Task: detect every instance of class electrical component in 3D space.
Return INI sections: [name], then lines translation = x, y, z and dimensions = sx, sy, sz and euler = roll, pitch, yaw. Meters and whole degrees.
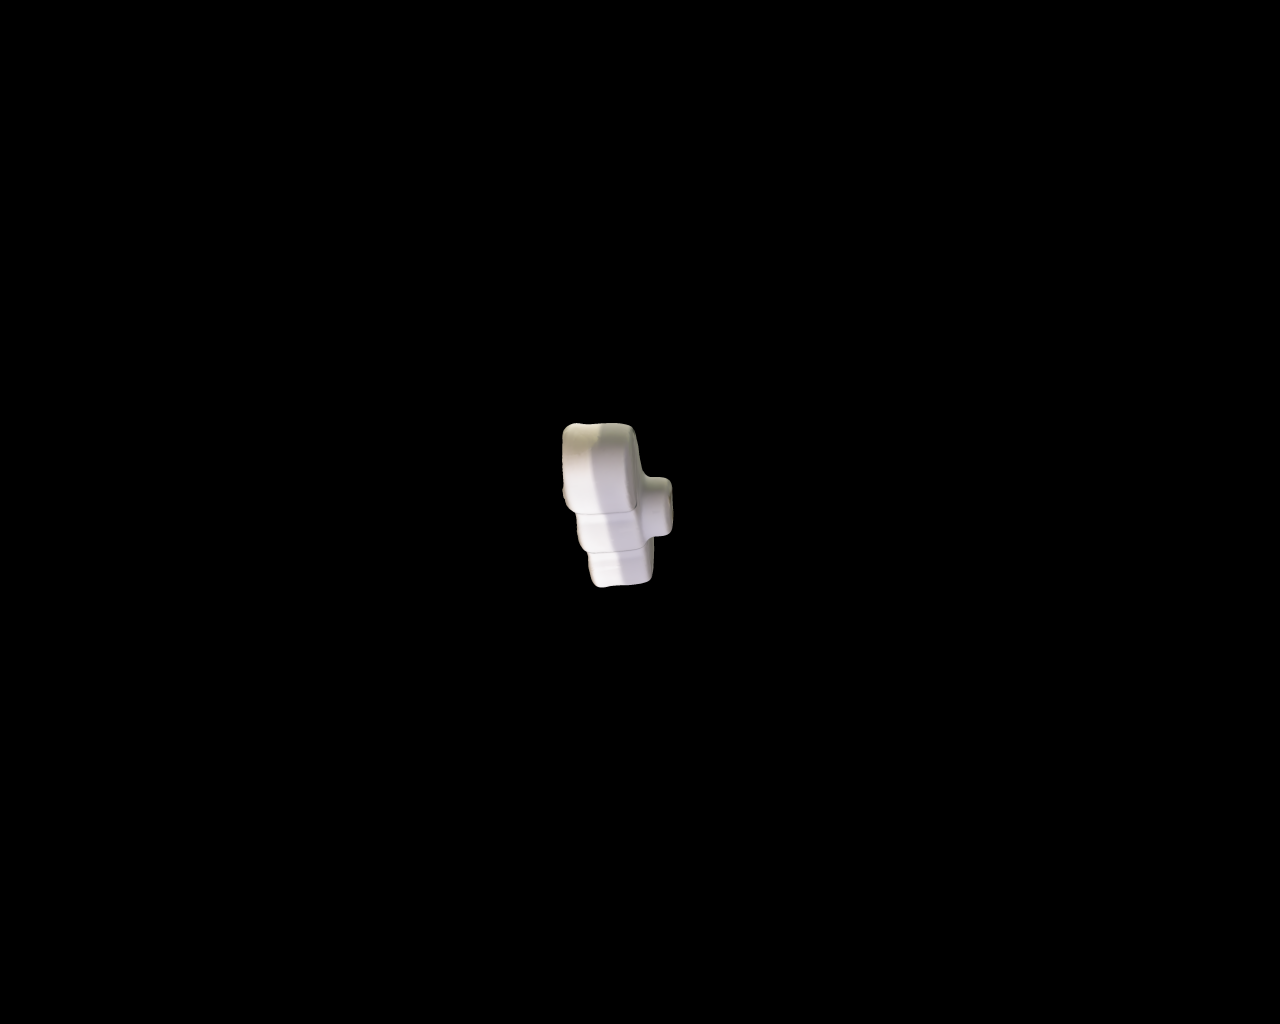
[electrical component]
translation = 0.001, -0.003, 0.650
dimensions = 0.074, 0.052, 0.138
euler = -3, -33, 5
